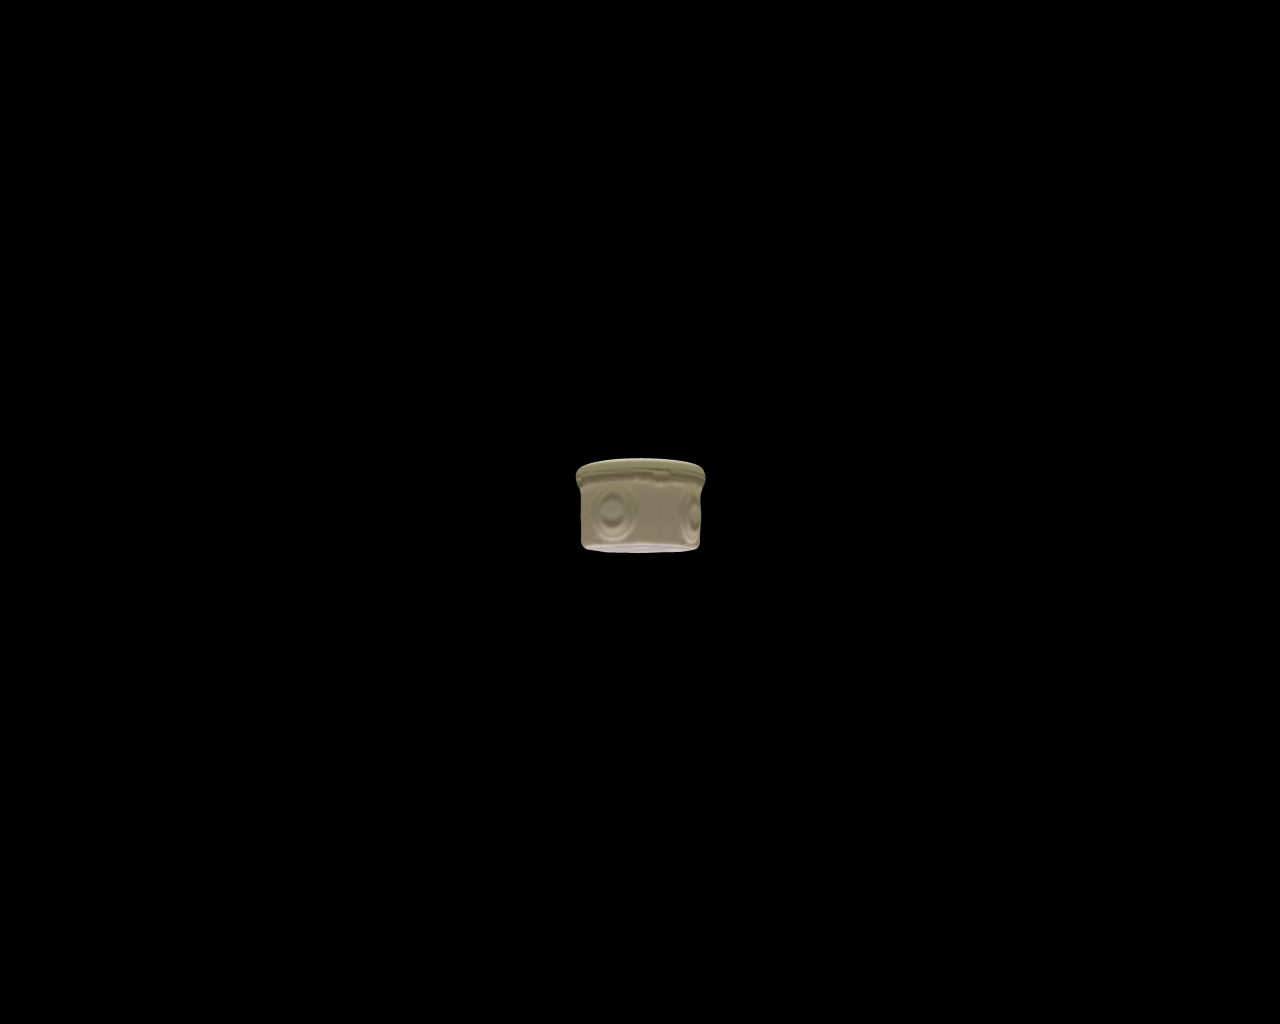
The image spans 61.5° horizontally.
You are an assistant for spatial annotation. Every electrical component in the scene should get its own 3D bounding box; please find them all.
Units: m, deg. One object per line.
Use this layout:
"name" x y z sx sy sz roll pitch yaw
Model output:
"electrical component" 0.001 -0.003 0.650 0.080 0.051 0.080 0 -7 0
